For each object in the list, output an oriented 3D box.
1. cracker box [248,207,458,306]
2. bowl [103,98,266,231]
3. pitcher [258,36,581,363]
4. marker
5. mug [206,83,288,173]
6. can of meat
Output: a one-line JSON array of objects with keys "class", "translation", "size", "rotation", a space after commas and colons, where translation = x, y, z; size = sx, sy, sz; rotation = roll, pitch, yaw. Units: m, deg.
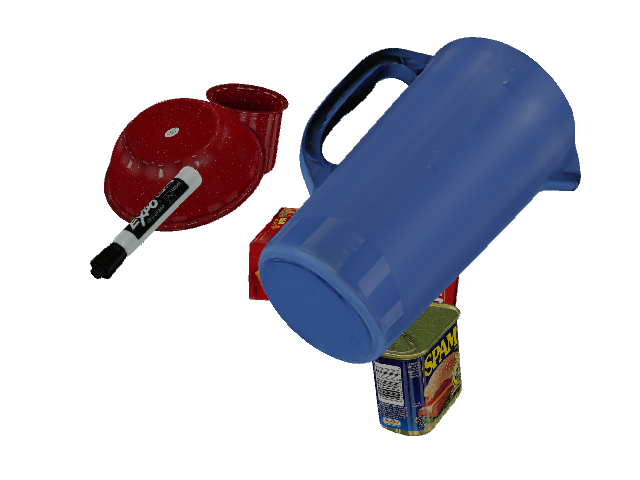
[{"class": "cracker box", "translation": [0.043, 0.020, 1.149], "size": [0.214, 0.072, 0.164], "rotation": [5, 15, 9]}, {"class": "bowl", "translation": [-0.135, -0.085, 1.014], "size": [0.162, 0.162, 0.055], "rotation": [0, -41, 12]}, {"class": "pitcher", "translation": [0.060, -0.035, 0.773], "size": [0.149, 0.145, 0.242], "rotation": [6, 43, 50]}, {"class": "marker", "translation": [-0.134, -0.014, 0.819], "size": [0.020, 0.020, 0.121], "rotation": [0, 40, 45]}, {"class": "mug", "translation": [-0.084, -0.129, 1.222], "size": [0.093, 0.081, 0.117], "rotation": [15, 27, 11]}, {"class": "can of meat", "translation": [0.088, 0.115, 0.959], "size": [0.058, 0.084, 0.101], "rotation": [7, 26, 30]}]
